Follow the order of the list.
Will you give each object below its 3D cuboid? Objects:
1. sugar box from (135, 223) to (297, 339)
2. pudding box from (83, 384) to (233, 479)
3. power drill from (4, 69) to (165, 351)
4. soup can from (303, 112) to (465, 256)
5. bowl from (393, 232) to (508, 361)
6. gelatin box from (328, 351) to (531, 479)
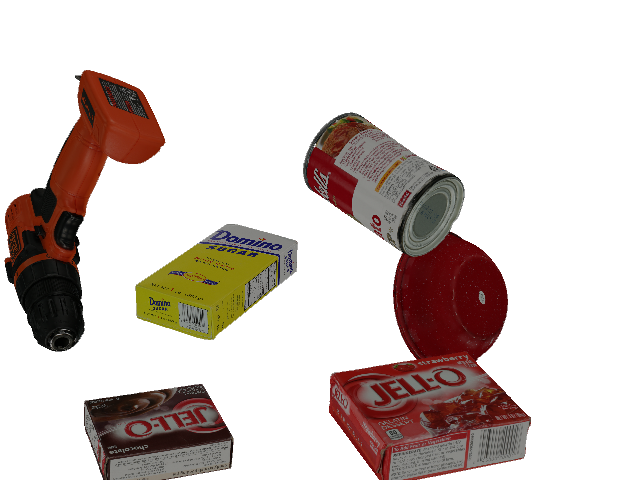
[{"bbox_3d":[-0.105,0.038,1.122,0.093,0.048,0.176,15,31,23],"label":"sugar box"},{"bbox_3d":[-0.142,0.169,0.931,0.113,0.039,0.090,-8,26,-22],"label":"pudding box"},{"bbox_3d":[-0.195,-0.027,0.856,0.057,0.188,0.184,18,26,-36],"label":"power drill"},{"bbox_3d":[0.046,-0.041,0.780,0.102,0.068,0.068,36,22,33],"label":"soup can"},{"bbox_3d":[0.154,0.064,1.162,0.161,0.162,0.055,0,-7,-42],"label":"bowl"},{"bbox_3d":[0.058,0.095,0.586,0.089,0.030,0.073,-6,26,-21],"label":"gelatin box"}]
